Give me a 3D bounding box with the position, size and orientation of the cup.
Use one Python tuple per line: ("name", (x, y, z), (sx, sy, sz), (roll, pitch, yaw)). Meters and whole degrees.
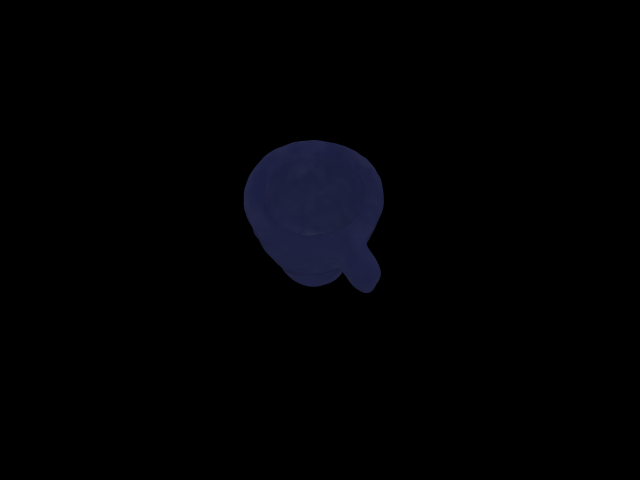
("cup", (0.004, 0.001, 0.400), (0.092, 0.095, 0.117), (-28, 62, -16))
